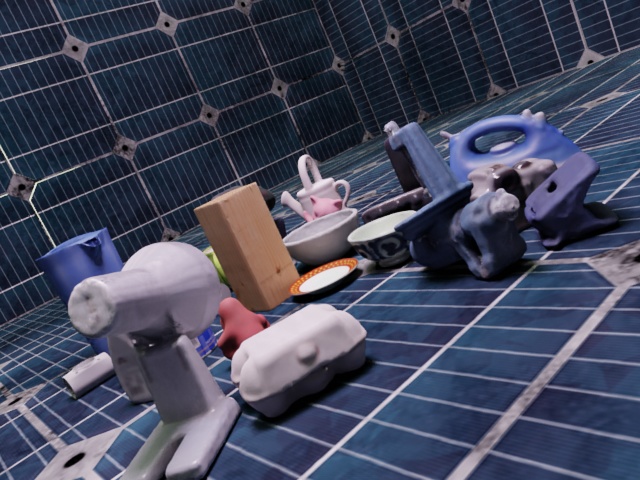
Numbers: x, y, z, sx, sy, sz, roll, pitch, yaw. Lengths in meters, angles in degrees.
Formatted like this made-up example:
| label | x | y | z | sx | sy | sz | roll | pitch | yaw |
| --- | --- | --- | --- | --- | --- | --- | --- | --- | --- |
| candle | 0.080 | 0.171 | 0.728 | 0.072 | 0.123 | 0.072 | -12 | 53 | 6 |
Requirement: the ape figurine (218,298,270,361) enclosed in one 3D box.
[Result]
| label | x | y | z | sx | sy | sz | roll | pitch | yaw |
| --- | --- | --- | --- | --- | --- | --- | --- | --- | --- |
| ape figurine | -0.109 | 0.120 | 0.790 | 0.078 | 0.092 | 0.076 | -27 | 12 | -15 |

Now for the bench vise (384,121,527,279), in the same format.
| label | x | y | z | sx | sy | sz | roll | pitch | yaw |
| --- | --- | --- | --- | --- | --- | --- | --- | --- | --- |
| bench vise | 0.171 | -0.065 | 0.745 | 0.206 | 0.220 | 0.122 | -11 | 17 | 47 |

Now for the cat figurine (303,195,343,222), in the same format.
| label | x | y | z | sx | sy | sz | roll | pitch | yaw |
| --- | --- | --- | --- | --- | --- | --- | --- | --- | --- |
| cat figurine | 0.006 | -0.047 | 1.262 | 0.067 | 0.118 | 0.127 | -31 | 13 | -32 |

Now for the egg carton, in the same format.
| label | x | y | z | sx | sy | sz | roll | pitch | yaw |
| --- | --- | --- | --- | --- | --- | --- | --- | --- | --- |
| egg carton | -0.024 | 0.129 | 0.635 | 0.150 | 0.069 | 0.107 | -27 | 12 | -17 |

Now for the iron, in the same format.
| label | x | y | z | sx | sy | sz | roll | pitch | yaw |
| --- | --- | --- | --- | --- | --- | --- | --- | --- | --- |
| iron | 0.353 | -0.175 | 1.079 | 0.257 | 0.141 | 0.119 | -16 | 14 | 35 |

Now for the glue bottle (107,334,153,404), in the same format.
| label | x | y | z | sx | sy | sz | roll | pitch | yaw |
| --- | --- | --- | --- | --- | --- | --- | --- | --- | --- |
| glue bottle | -0.266 | 0.143 | 0.796 | 0.078 | 0.173 | 0.037 | -18 | 13 | 25 |

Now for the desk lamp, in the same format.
| label | x | y | z | sx | sy | sz | roll | pitch | yaw |
| --- | --- | --- | --- | --- | --- | --- | --- | --- | --- |
| desk lamp | -0.171 | 0.117 | 0.617 | 0.117 | 0.214 | 0.203 | -21 | 12 | 14 |

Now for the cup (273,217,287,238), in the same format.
| label | x | y | z | sx | sy | sz | roll | pitch | yaw |
| --- | --- | --- | --- | --- | --- | --- | --- | --- | --- |
| cup | -0.108 | 0.008 | 1.300 | 0.092 | 0.095 | 0.117 | -25 | 11 | -4 |

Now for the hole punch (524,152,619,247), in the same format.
| label | x | y | z | sx | sy | sz | roll | pitch | yaw |
| --- | --- | --- | --- | --- | --- | --- | --- | --- | --- |
| hole punch | 0.311 | -0.053 | 0.733 | 0.101 | 0.091 | 0.109 | -21 | 12 | 16 |

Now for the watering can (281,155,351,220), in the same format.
| label | x | y | z | sx | sy | sz | roll | pitch | yaw |
| --- | --- | --- | --- | --- | --- | --- | --- | --- | --- |
| watering can | -0.013 | -0.112 | 1.401 | 0.173 | 0.194 | 0.101 | -23 | 12 | 3 |

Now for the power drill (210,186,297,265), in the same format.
| label | x | y | z | sx | sy | sz | roll | pitch | yaw |
| --- | --- | --- | --- | --- | --- | --- | --- | --- | --- |
| power drill | -0.130 | -0.019 | 1.177 | 0.075 | 0.208 | 0.230 | -20 | 12 | 18 |

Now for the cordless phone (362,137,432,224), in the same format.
| label | x | y | z | sx | sy | sz | roll | pitch | yaw |
| --- | --- | --- | --- | --- | --- | --- | --- | --- | --- |
| cordless phone | 0.133 | -0.089 | 1.021 | 0.147 | 0.185 | 0.094 | -22 | 12 | 9 |

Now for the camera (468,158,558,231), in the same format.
| label | x | y | z | sx | sy | sz | roll | pitch | yaw |
| --- | --- | --- | --- | --- | --- | --- | --- | --- | --- |
| camera | 0.272 | -0.073 | 0.878 | 0.143 | 0.101 | 0.136 | -27 | 12 | -13 |

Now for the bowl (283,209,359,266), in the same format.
| label | x | y | z | sx | sy | sz | roll | pitch | yaw |
| --- | --- | --- | --- | --- | --- | --- | --- | --- | --- |
| bowl | 0.010 | 0.004 | 1.127 | 0.167 | 0.075 | 0.167 | -23 | 11 | 5 |
